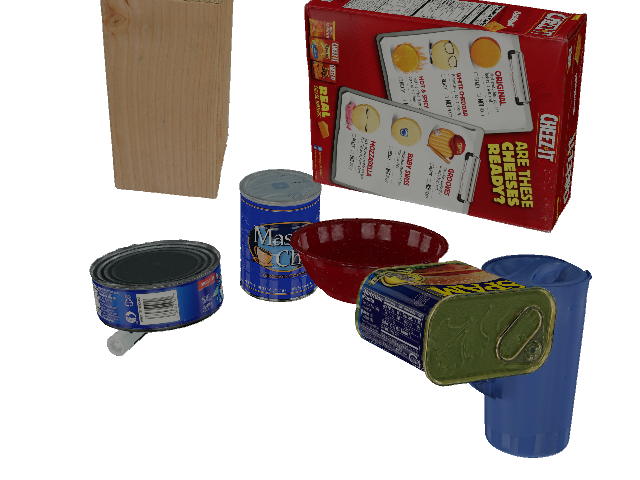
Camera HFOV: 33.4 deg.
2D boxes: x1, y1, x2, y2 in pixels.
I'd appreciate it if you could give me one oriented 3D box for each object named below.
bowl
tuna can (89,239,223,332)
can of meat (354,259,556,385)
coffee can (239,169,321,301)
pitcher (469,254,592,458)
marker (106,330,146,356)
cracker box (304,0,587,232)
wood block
[{"bbox_3d":[0.049,0.025,1.090,0.162,0.055,0.162,1,17,-1],"label":"bowl"},{"bbox_3d":[-0.107,0.029,0.705,0.086,0.034,0.086,-4,19,1],"label":"tuna can"},{"bbox_3d":[0.084,0.049,0.686,0.101,0.057,0.084,-3,14,-31],"label":"can of meat"},{"bbox_3d":[-0.052,-0.007,1.359,0.103,0.140,0.103,1,26,-1],"label":"coffee can"},{"bbox_3d":[0.257,0.147,1.348,0.149,0.243,0.144,5,16,18],"label":"pitcher"},{"bbox_3d":[-0.150,0.066,0.960,0.020,0.020,0.121,0,24,28],"label":"marker"},{"bbox_3d":[0.098,-0.111,0.863,0.214,0.164,0.072,13,36,23],"label":"cracker box"},{"bbox_3d":[-0.121,-0.139,0.866,0.091,0.090,0.206,6,-41,-1],"label":"wood block"}]
